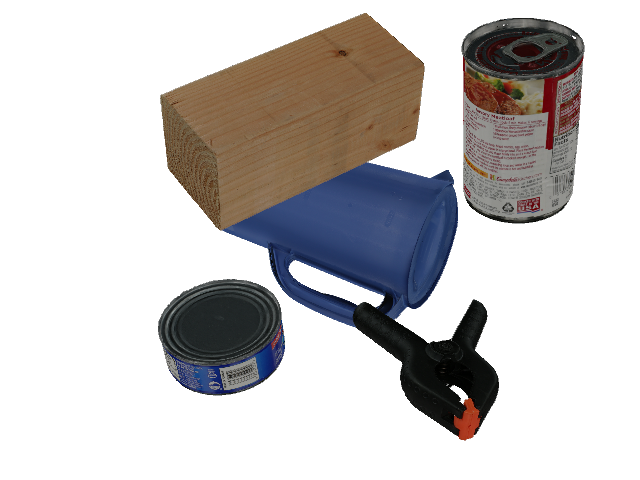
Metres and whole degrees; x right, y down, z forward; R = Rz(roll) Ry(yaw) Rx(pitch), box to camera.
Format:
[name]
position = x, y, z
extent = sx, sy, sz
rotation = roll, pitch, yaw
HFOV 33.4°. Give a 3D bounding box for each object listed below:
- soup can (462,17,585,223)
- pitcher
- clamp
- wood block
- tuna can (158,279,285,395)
[soup can]
position = 0.117, -0.069, 0.627
extent = 0.068, 0.102, 0.068
rotation = -4, 38, 3
[pitcher]
position = 0.008, -0.019, 1.097
extent = 0.243, 0.145, 0.149
rotation = 18, 25, 21
[clamp]
position = 0.108, 0.098, 0.888
extent = 0.120, 0.039, 0.171
rotation = -11, 35, -15
[wood block]
position = -0.022, -0.105, 0.910
extent = 0.205, 0.090, 0.091
rotation = -26, 54, -23
[tuna can]
position = -0.068, 0.067, 0.742
extent = 0.086, 0.034, 0.086
rotation = -5, 38, 3
